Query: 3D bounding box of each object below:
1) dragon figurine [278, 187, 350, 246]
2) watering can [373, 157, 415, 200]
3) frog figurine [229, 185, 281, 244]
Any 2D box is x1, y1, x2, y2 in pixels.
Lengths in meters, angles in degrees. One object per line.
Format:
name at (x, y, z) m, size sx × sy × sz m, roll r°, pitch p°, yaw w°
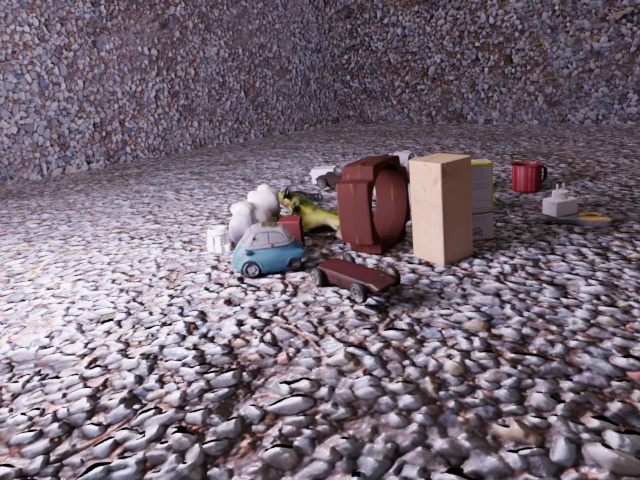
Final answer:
dragon figurine at (0.004, -0.068, 1.359) m, size 0.242 × 0.121 × 0.415 m, roll 8°, pitch 16°, yaw -16°
watering can at (0.223, -0.196, 1.600) m, size 0.350 × 0.102 × 0.226 m, roll -22°, pitch 23°, yaw -19°
frog figurine at (-0.152, -0.059, 1.209) m, size 0.121 × 0.163 × 0.136 m, roll -29°, pitch -35°, yaw 33°
